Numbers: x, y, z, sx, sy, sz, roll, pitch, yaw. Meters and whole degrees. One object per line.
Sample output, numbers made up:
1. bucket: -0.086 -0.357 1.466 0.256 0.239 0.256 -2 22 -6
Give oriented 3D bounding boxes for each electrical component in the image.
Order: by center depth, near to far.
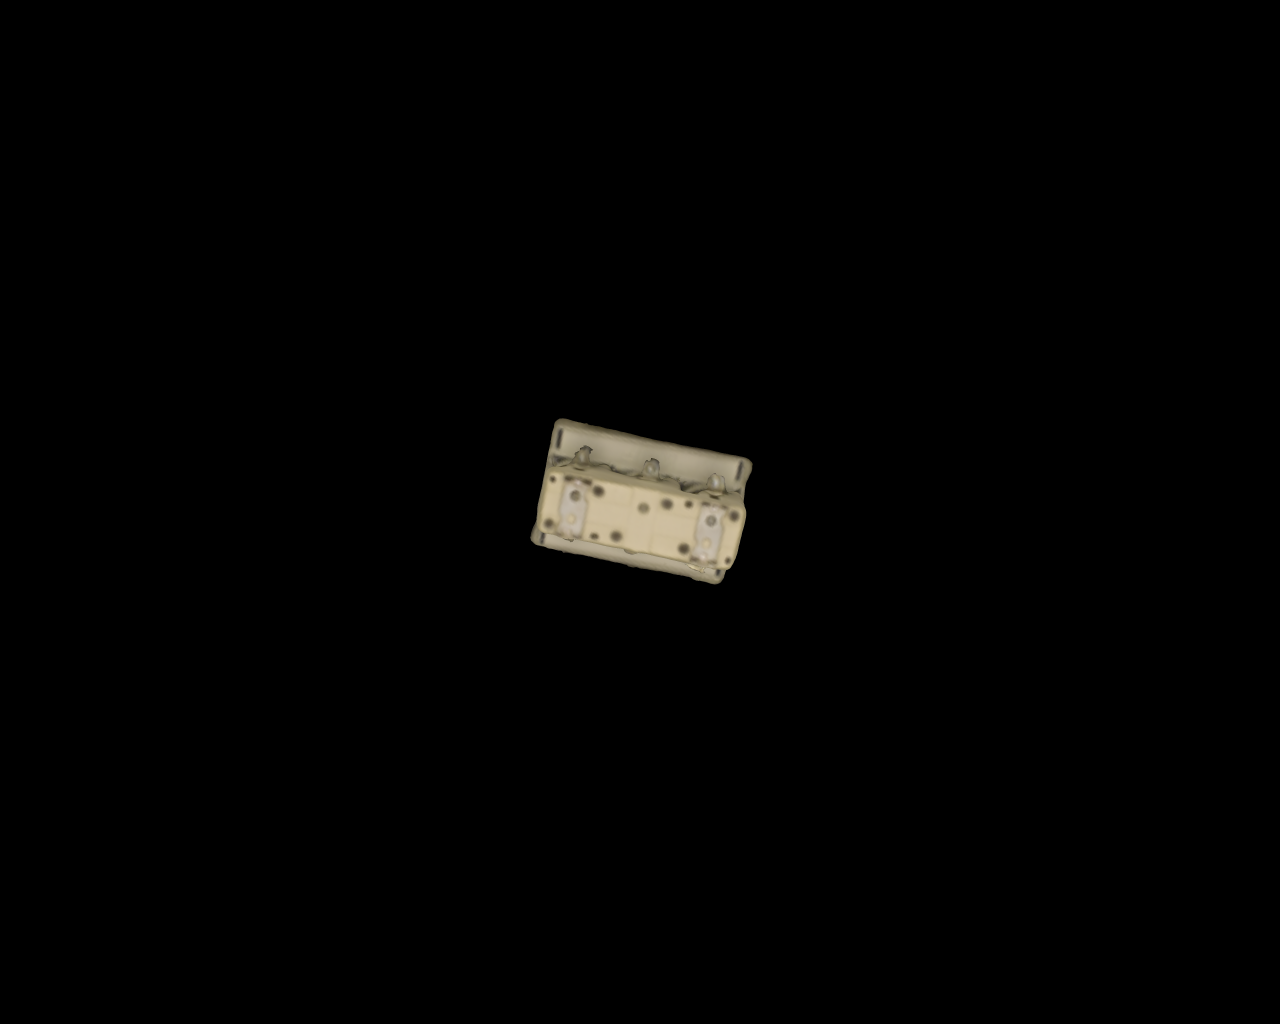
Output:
1. electrical component: 0.001 -0.003 0.650 0.121 0.078 0.063 13 16 -4
